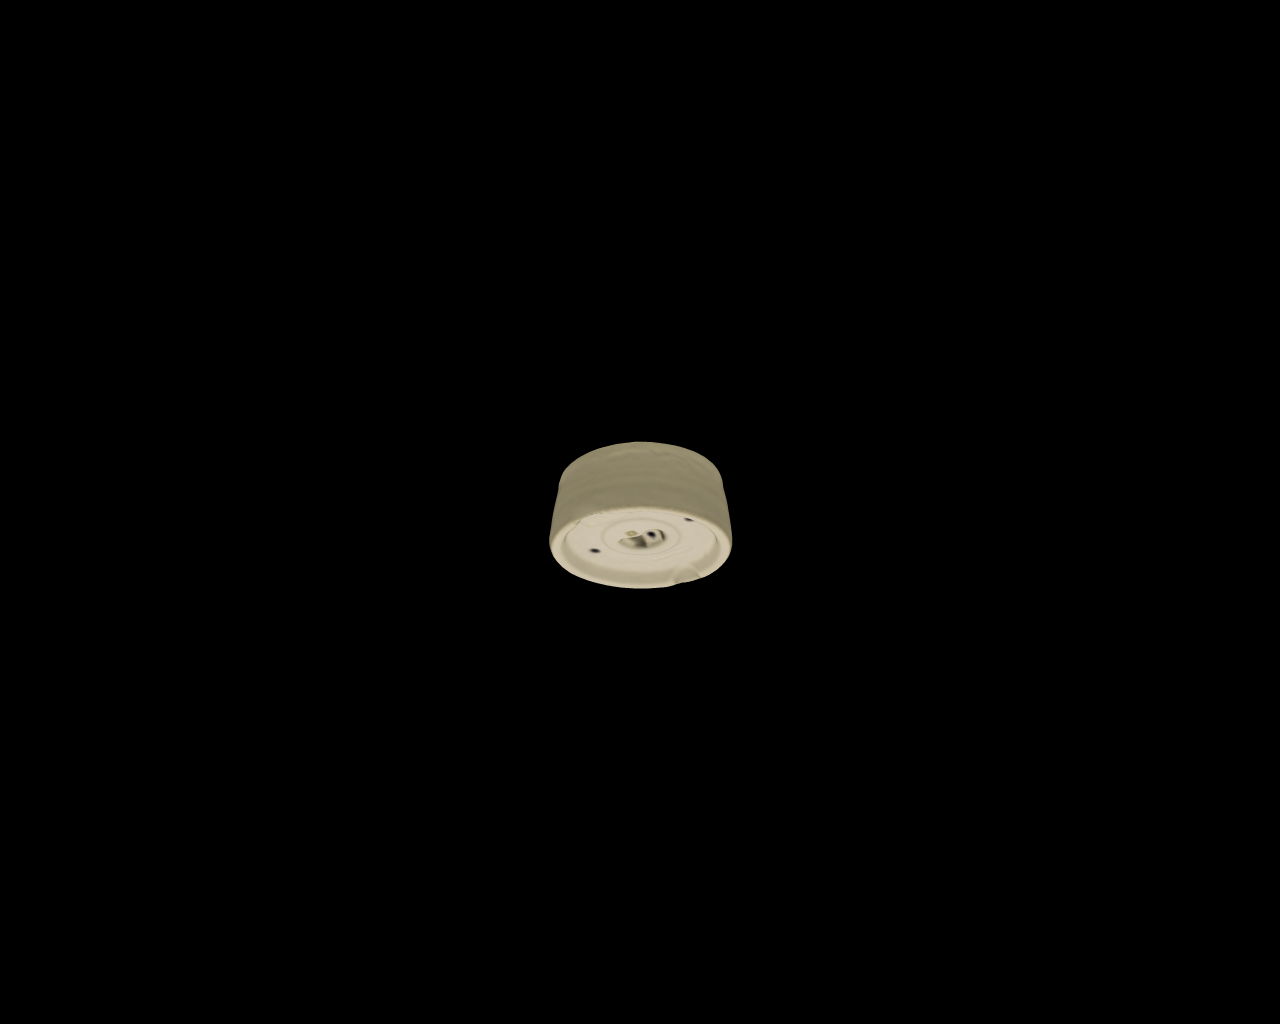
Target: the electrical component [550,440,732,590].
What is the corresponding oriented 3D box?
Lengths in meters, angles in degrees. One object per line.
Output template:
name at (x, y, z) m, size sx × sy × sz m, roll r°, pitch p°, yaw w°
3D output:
electrical component at (0.001, -0.003, 0.650) m, size 0.108 × 0.060 × 0.108 m, roll 0°, pitch -29°, yaw 0°
